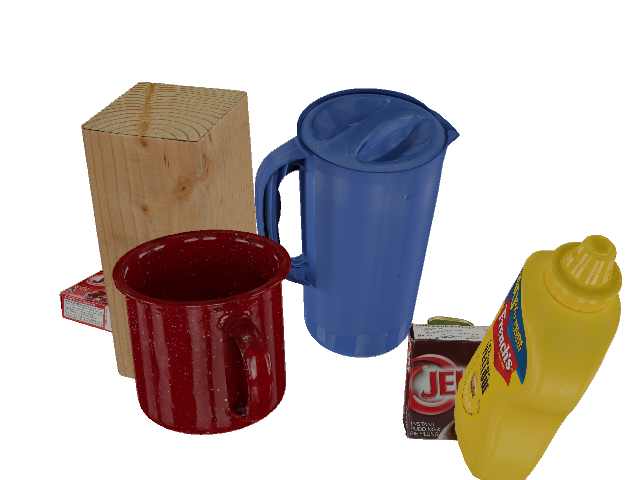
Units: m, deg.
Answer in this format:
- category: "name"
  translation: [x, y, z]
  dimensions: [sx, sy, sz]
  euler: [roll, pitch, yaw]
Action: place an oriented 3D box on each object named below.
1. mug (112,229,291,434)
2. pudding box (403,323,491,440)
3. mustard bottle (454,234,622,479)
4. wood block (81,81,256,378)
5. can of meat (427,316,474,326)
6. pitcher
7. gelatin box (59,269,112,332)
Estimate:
- category: "mug"
  translation: [-0.054, 0.053, 0.560]
  dimensions: [0.093, 0.081, 0.117]
  euler: [-15, 27, -27]
- category: "pudding box"
  translation: [0.126, 0.115, 0.867]
  dimensions: [0.113, 0.090, 0.039]
  euler: [1, 22, 0]
- category: "mustard bottle"
  translation: [0.132, 0.063, 0.637]
  dimensions: [0.058, 0.096, 0.192]
  euler: [12, -40, -3]
- category: "wood block"
  translation: [-0.103, -0.001, 0.786]
  dimensions: [0.090, 0.206, 0.090]
  euler: [8, 31, 18]
- category: "can of meat"
  translation: [0.152, 0.150, 1.276]
  dimensions: [0.057, 0.084, 0.102]
  euler: [6, 19, 3]
- category: "pitcher"
  translation: [0.031, -0.007, 0.992]
  dimensions: [0.149, 0.243, 0.144]
  euler: [16, 41, 16]
- category: "gelatin box"
  translation: [-0.187, 0.057, 1.002]
  dimensions: [0.089, 0.030, 0.073]
  euler: [14, 23, 22]
